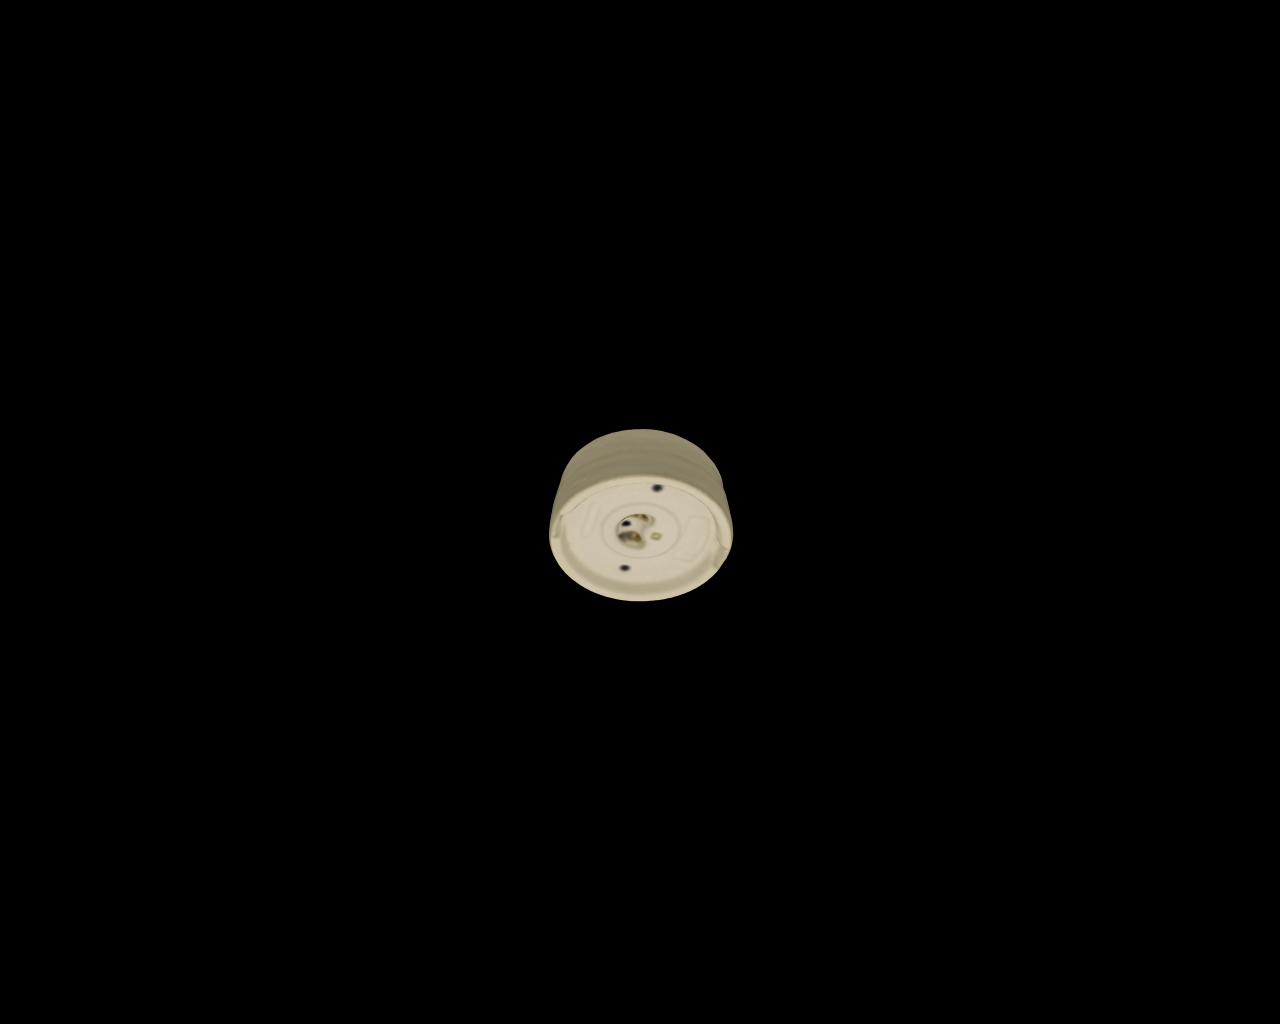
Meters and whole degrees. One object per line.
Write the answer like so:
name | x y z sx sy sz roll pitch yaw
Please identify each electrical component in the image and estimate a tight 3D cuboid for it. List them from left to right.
electrical component | 0.001 -0.003 0.650 0.108 0.108 0.060 0 44 0
